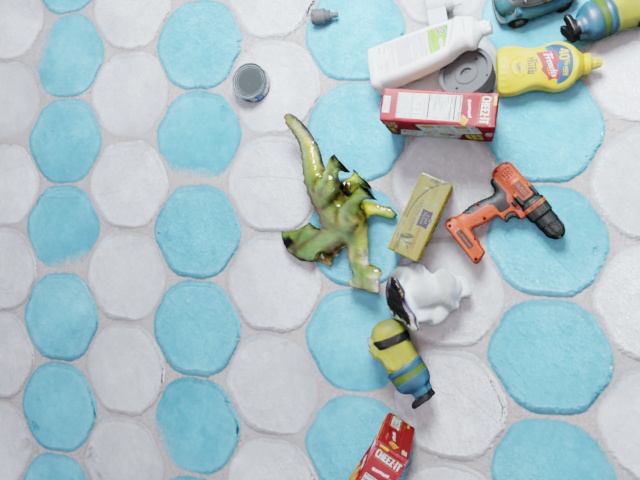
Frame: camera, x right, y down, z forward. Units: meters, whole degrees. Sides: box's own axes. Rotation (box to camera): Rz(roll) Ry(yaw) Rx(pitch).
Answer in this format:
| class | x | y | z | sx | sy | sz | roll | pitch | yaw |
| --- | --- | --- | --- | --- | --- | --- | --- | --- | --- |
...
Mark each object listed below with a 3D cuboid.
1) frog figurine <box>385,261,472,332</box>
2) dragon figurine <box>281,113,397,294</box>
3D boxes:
| class | x | y | z | sx | sy | sz | roll | pitch | yaw |
| --- | --- | --- | --- | --- | --- | --- | --- | --- | --- |
| frog figurine | 0.219 | 0.104 | 1.053 | 0.160 | 0.120 | 0.139 | -21 | 71 | -22 |
| dragon figurine | 0.003 | -0.056 | 1.110 | 0.413 | 0.122 | 0.240 | 46 | 107 | 14 |
